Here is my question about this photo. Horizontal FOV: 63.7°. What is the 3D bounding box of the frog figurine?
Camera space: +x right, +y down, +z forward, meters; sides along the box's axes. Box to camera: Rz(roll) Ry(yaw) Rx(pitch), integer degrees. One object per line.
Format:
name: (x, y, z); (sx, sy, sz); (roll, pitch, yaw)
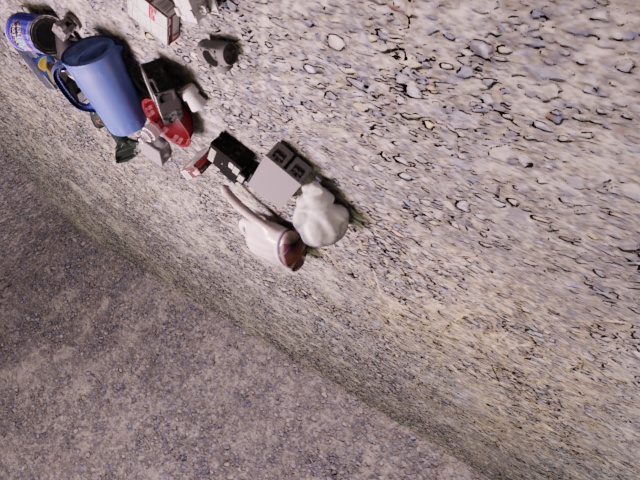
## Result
frog figurine: (0.004, -0.062, 1.229); (0.137, 0.126, 0.155); (2, 142, -3)

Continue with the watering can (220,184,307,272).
watering can: (-0.162, -0.020, 1.530); (0.226, 0.106, 0.340); (19, 151, 33)
